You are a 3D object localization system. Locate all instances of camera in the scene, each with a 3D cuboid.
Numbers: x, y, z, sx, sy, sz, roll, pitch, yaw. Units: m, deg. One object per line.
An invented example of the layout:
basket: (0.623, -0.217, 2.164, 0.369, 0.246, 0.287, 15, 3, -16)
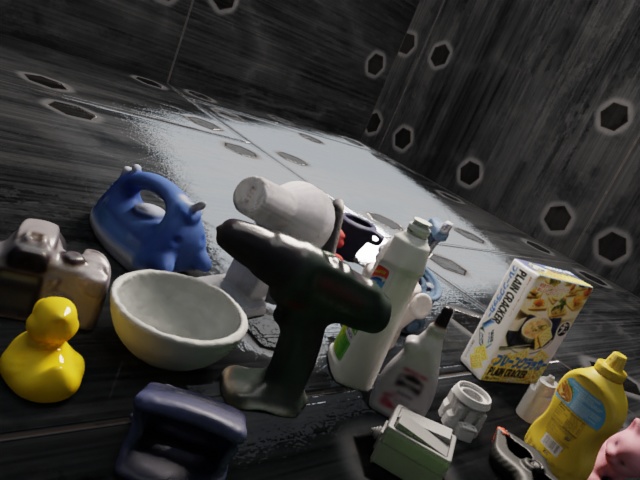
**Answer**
camera: (-0.327, 0.025, 0.691, 0.143, 0.101, 0.136, 16, 18, -24)

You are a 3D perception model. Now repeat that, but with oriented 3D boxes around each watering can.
watering can: (0.123, 0.081, 0.951, 0.172, 0.194, 0.101, 35, 21, 35)

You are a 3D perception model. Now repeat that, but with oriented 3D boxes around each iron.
iron: (-0.275, -0.046, 0.907, 0.257, 0.141, 0.119, 33, 19, 29)

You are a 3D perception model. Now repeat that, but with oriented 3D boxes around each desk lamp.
desk lamp: (-0.089, 0.005, 0.869, 0.117, 0.213, 0.204, 32, 19, 27)

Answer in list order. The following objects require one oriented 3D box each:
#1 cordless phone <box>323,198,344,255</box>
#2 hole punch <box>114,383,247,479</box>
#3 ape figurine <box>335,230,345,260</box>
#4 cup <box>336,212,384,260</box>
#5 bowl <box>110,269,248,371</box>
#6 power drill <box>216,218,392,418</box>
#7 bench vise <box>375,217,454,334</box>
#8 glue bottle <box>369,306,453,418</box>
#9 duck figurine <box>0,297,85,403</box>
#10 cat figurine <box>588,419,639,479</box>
cordless phone: (0.010, 0.004, 1.053, 0.094, 0.185, 0.147, 20, 17, -12)
hole punch: (-0.124, 0.170, 0.533, 0.109, 0.091, 0.101, 21, 17, -7)
ape figurine: (0.023, 0.016, 1.193, 0.076, 0.092, 0.078, 21, 17, -7)
cup: (0.083, 0.002, 1.311, 0.117, 0.095, 0.092, 30, 18, 21)
bowl: (-0.176, 0.106, 0.688, 0.167, 0.075, 0.167, 21, 17, -7)
power drill: (-0.039, 0.096, 0.666, 0.230, 0.208, 0.075, 16, 18, -23)
bench vise: (0.161, 0.038, 1.086, 0.122, 0.220, 0.206, 8, 22, -41)
glue bottle: (0.131, 0.161, 0.753, 0.078, 0.173, 0.037, 24, 17, 3)
duck figurine: (-0.267, 0.100, 0.566, 0.078, 0.086, 0.104, 9, 22, -39)
cat figurine: (0.430, 0.300, 0.818, 0.067, 0.118, 0.128, 23, 17, -1)
